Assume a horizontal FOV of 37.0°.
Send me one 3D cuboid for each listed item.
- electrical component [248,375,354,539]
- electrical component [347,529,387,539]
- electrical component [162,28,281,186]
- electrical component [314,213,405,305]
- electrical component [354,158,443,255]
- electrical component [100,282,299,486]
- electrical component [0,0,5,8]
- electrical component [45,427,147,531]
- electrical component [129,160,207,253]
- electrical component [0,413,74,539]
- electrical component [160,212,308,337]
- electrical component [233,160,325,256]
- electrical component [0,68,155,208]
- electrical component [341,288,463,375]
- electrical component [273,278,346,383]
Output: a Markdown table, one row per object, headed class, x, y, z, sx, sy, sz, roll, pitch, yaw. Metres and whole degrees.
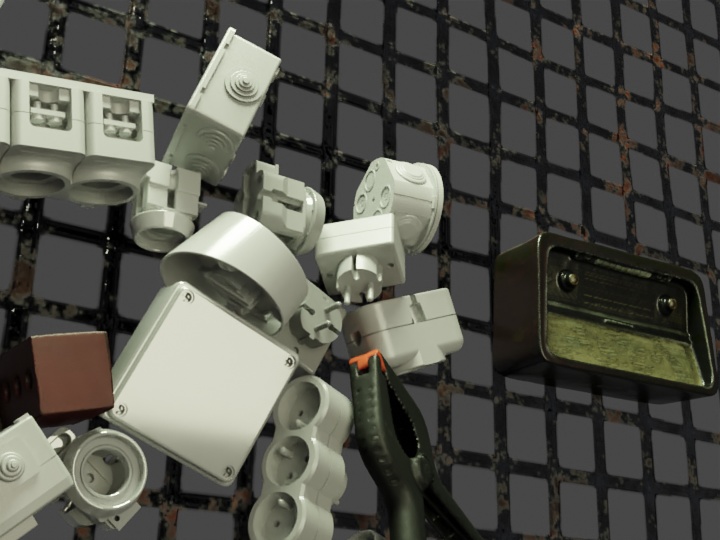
| class | x | y | z | sx | sy | sz | roll | pitch | yaw |
| --- | --- | --- | --- | --- | --- | --- | --- | --- | --- |
| electrical component | -0.034 | 0.157 | 0.821 | 0.074 | 0.052 | 0.138 | 42 | 51 | -46 |
| electrical component | 0.011 | 0.234 | 0.828 | 0.055 | 0.048 | 0.066 | 55 | 52 | -16 |
| electrical component | -0.107 | -0.124 | 0.840 | 0.048 | 0.099 | 0.099 | 27 | 59 | -10 |
| electrical component | 0.000 | 0.000 | 0.868 | 0.076 | 0.066 | 0.047 | -88 | 165 | -48 |
| electrical component | 0.033 | -0.055 | 0.924 | 0.051 | 0.080 | 0.080 | 11 | 68 | -26 |
| electrical component | -0.118 | 0.081 | 0.772 | 0.109 | 0.056 | 0.108 | 35 | 73 | -20 |
| electrical component | -0.284 | -0.178 | 0.773 | 0.044 | 0.044 | 0.065 | 19 | 68 | -28 |
| electrical component | -0.178 | 0.139 | 0.723 | 0.078 | 0.057 | 0.058 | 50 | 53 | -10 |
| electrical component | -0.149 | -0.047 | 0.817 | 0.066 | 0.048 | 0.055 | 15 | 58 | -30 |
| electrical component | -0.224 | 0.135 | 0.668 | 0.062 | 0.096 | 0.061 | -35 | 96 | -38 |
| electrical component | -0.090 | 0.007 | 0.799 | 0.099 | 0.099 | 0.064 | 48 | 63 | -11 |
| electrical component | -0.065 | -0.044 | 0.865 | 0.057 | 0.058 | 0.078 | 15 | 59 | -29 |
| electrical component | -0.229 | -0.088 | 0.747 | 0.150 | 0.089 | 0.061 | 5 | 71 | -33 |
| electrical component | 0.037 | 0.055 | 0.902 | 0.095 | 0.054 | 0.059 | -10 | 80 | -36 |
| electrical component | -0.040 | 0.043 | 0.840 | 0.047 | 0.077 | 0.065 | 40 | 56 | -17 |
